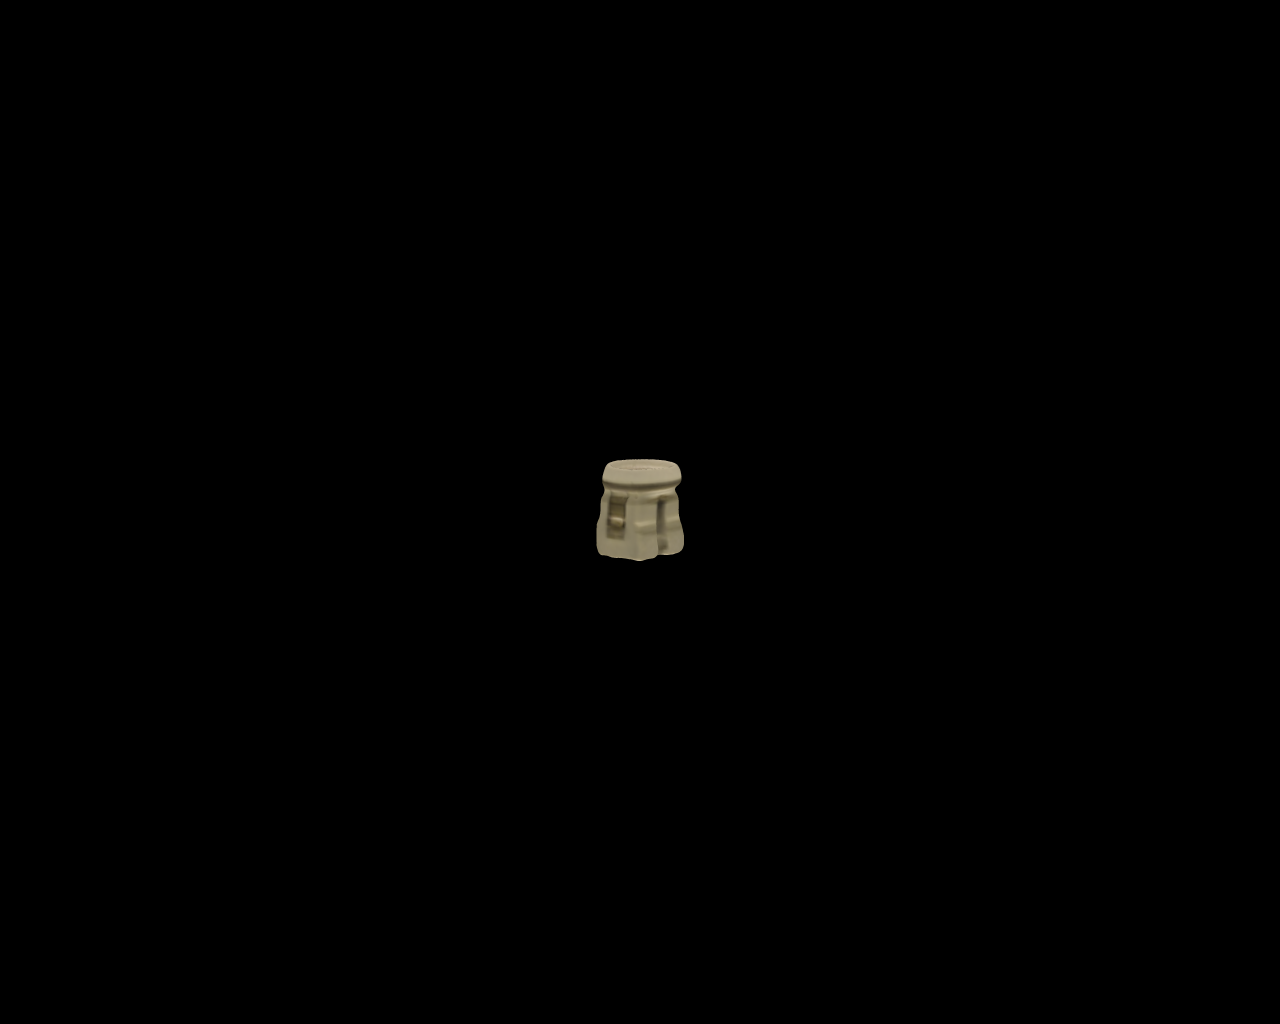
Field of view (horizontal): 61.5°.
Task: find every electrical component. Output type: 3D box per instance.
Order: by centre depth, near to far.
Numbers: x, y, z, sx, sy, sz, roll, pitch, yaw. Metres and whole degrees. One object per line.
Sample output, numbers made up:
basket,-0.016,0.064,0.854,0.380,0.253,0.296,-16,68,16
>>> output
electrical component,0.001,-0.003,0.650,0.048,0.055,0.066,7,12,39
